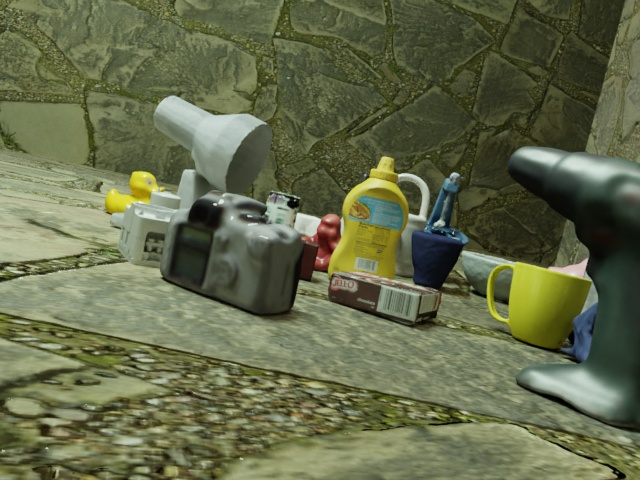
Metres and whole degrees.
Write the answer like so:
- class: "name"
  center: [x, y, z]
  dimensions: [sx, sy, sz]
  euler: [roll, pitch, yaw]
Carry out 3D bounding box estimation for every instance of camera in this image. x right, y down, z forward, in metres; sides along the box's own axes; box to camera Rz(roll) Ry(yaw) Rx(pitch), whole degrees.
- class: "camera"
  center: [-0.069, 0.008, 0.598]
  dimensions: [0.142, 0.101, 0.137]
  euler: [16, 6, 30]

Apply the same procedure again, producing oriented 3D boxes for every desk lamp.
- class: "desk lamp"
  center: [-0.190, -0.101, 0.866]
  dimensions: [0.202, 0.213, 0.118]
  euler: [14, 5, 15]

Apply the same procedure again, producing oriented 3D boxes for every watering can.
- class: "watering can"
  center: [0.156, -0.032, 1.108]
  dimensions: [0.101, 0.194, 0.172]
  euler: [12, 5, -10]

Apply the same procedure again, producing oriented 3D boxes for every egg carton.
- class: "egg carton"
  center: [-0.040, -0.015, 1.122]
  dimensions: [0.107, 0.069, 0.150]
  euler: [12, 5, -16]

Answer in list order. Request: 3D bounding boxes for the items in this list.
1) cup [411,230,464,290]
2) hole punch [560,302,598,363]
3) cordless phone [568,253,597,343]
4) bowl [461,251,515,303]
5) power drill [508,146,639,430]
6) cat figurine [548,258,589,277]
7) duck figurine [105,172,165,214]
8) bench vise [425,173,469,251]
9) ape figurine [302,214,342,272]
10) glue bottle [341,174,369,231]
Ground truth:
- class: "cup"
  center: [0.193, 0.035, 1.019]
  dimensions: [0.092, 0.095, 0.117]
  euler: [11, 5, -19]
- class: "hole punch"
  center: [0.330, 0.104, 0.613]
  dimensions: [0.108, 0.091, 0.101]
  euler: [14, 5, 7]
- class: "cordless phone"
  center: [0.412, 0.062, 0.752]
  dimensions: [0.147, 0.185, 0.094]
  euler: [14, 5, 14]
- class: "bowl"
  center: [0.341, 0.075, 1.074]
  dimensions: [0.167, 0.075, 0.167]
  euler: [13, 5, -1]
- class: "power drill"
  center: [0.238, 0.034, 0.475]
  dimensions: [0.076, 0.208, 0.228]
  euler: [8, 7, -45]
- class: "cat figurine"
  center: [0.405, 0.086, 0.862]
  dimensions: [0.127, 0.118, 0.067]
  euler: [17, 6, 37]
- class: "duck figurine"
  center: [-0.327, -0.081, 1.025]
  dimensions: [0.104, 0.086, 0.077]
  euler: [13, 5, -1]
- class: "bench vise"
  center: [0.242, -0.035, 1.218]
  dimensions: [0.122, 0.220, 0.207]
  euler: [12, 5, -15]
- class: "ape figurine"
  center: [0.008, 0.003, 0.910]
  dimensions: [0.077, 0.092, 0.076]
  euler: [16, 6, 36]
- class: "glue bottle"
  center: [0.069, -0.038, 1.069]
  dimensions: [0.078, 0.173, 0.037]
  euler: [9, 7, -42]
